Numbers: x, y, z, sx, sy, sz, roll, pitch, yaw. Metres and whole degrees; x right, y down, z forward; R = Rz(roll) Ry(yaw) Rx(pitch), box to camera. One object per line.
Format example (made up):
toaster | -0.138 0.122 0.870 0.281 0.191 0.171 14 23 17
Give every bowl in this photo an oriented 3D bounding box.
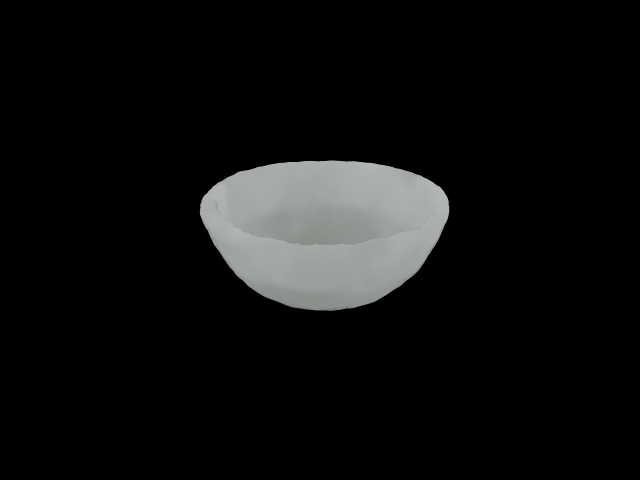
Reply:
bowl | 0.004 0.001 0.400 0.167 0.075 0.167 0 25 0
